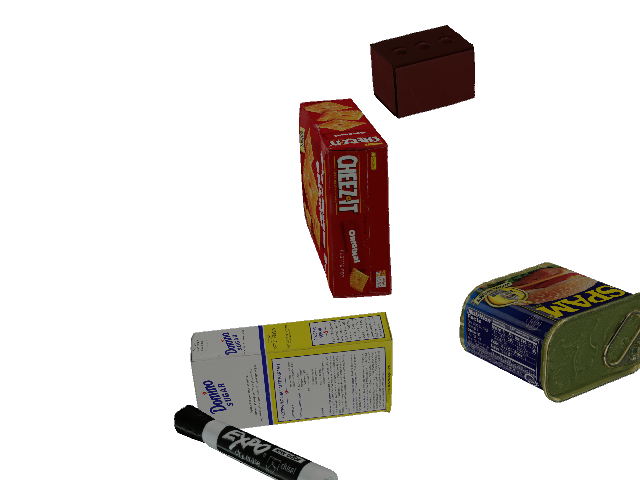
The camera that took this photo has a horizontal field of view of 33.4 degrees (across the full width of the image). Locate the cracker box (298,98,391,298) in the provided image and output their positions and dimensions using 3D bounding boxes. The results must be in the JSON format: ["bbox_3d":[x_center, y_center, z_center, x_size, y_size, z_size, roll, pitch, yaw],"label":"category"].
[{"bbox_3d":[0.024,-0.052,1.171,0.072,0.164,0.214,-6,21,-6],"label":"cracker box"}]

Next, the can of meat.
[{"bbox_3d":[0.156,0.057,0.710,0.101,0.057,0.084,-14,23,-32],"label":"can of meat"}]

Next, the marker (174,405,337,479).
[{"bbox_3d":[-0.042,0.123,0.627,0.121,0.020,0.020,16,10,38],"label":"marker"}]

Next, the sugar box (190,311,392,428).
[{"bbox_3d":[-0.025,0.118,0.957,0.176,0.093,0.048,-4,36,-2],"label":"sugar box"}]

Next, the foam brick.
[{"bbox_3d":[0.090,-0.148,0.931,0.078,0.051,0.053,-17,36,-14],"label":"foam brick"}]
